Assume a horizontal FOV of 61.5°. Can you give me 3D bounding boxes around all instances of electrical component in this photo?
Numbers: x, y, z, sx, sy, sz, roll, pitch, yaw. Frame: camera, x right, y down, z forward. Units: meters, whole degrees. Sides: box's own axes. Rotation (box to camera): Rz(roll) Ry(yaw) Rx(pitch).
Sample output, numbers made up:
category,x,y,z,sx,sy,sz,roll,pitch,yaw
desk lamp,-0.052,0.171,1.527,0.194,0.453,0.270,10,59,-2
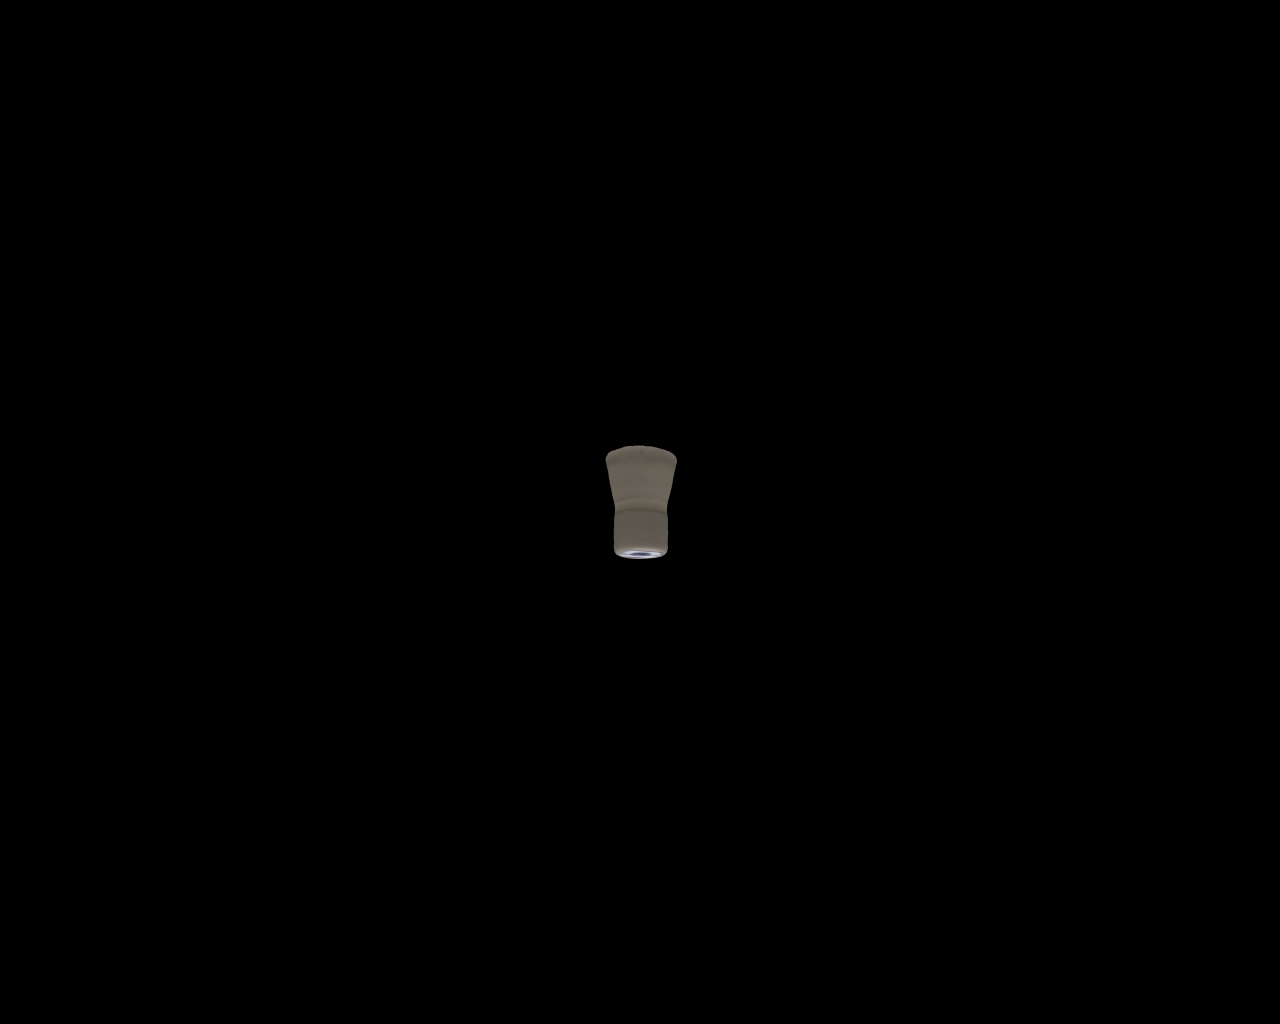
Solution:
category,x,y,z,sx,sy,sz,roll,pitch,yaw
electrical component,0.001,-0.003,0.650,0.044,0.065,0.044,0,-15,0
